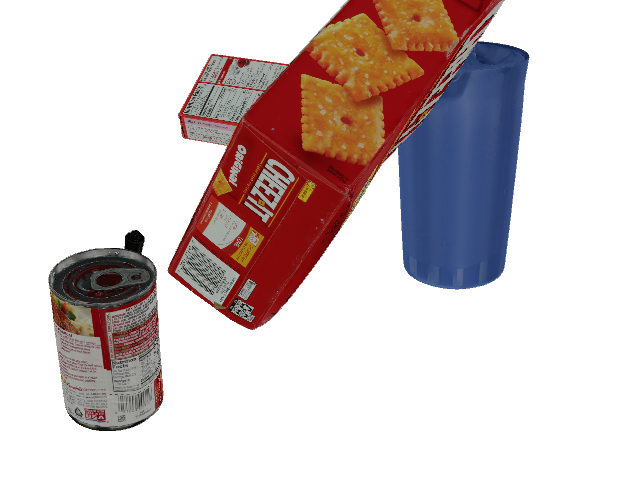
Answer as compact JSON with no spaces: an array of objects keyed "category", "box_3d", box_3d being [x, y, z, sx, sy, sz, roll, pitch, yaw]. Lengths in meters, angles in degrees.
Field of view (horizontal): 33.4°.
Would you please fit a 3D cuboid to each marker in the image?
[{"category":"marker","box_3d":[-0.190,0.041,1.055,0.020,0.121,0.020,11,33,-8]}]

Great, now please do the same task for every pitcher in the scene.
[{"category":"pitcher","box_3d":[0.146,-0.082,1.103,0.149,0.243,0.145,-8,24,-15]}]

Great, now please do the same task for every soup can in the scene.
[{"category":"soup can","box_3d":[-0.138,0.065,0.700,0.068,0.102,0.068,1,30,-1]}]

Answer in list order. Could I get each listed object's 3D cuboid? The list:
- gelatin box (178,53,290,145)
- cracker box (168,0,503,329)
[{"category":"gelatin box","box_3d":[-0.056,-0.106,0.827,0.089,0.073,0.030,10,-38,13]},{"category":"cracker box","box_3d":[0.014,-0.067,0.616,0.072,0.213,0.164,37,-35,2]}]
